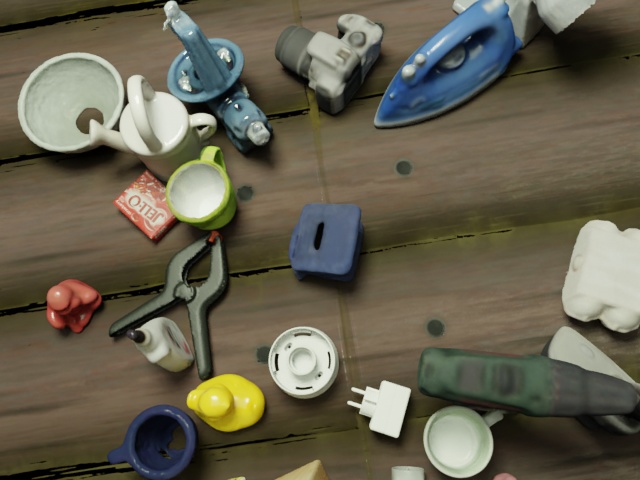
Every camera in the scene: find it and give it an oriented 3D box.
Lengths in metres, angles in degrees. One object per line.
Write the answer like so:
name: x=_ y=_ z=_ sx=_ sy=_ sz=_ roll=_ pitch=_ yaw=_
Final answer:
camera: x=0.008 y=-0.296 z=0.891 sx=0.136 sy=0.101 sz=0.143 roll=32 pitch=80 yaw=11

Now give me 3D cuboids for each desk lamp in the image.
desk lamp: x=0.311 y=-0.373 z=0.836 sx=0.203 sy=0.213 sz=0.118 roll=42 pitch=82 yaw=12

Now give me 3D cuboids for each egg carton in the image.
egg carton: x=0.401 y=0.049 z=0.797 sx=0.107 sy=0.069 sz=0.150 roll=17 pitch=77 yaw=8

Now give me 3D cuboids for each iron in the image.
iron: x=0.186 y=-0.272 z=0.854 sx=0.258 sy=0.141 sz=0.118 roll=-38 pitch=76 yaw=-6

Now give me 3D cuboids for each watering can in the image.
watering can: x=-0.241 y=-0.158 z=0.822 sx=0.173 sy=0.194 sz=0.101 roll=-30 pitch=76 yaw=-4

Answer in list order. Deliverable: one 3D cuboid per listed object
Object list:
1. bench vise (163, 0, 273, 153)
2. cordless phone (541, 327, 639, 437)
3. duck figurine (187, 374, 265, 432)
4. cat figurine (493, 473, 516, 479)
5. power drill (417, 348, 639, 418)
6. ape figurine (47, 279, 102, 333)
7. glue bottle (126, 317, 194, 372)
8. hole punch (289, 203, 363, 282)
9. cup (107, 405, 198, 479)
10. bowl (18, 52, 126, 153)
bench vise: x=-0.140 y=-0.237 z=0.824 sx=0.207 sy=0.220 sz=0.121 roll=32 pitch=80 yaw=11
cordless phone: x=0.356 y=0.173 z=0.708 sx=0.147 sy=0.185 sz=0.094 roll=40 pitch=81 yaw=12
duck figurine: x=-0.130 y=0.221 z=0.775 sx=0.104 sy=0.086 sz=0.077 roll=6 pitch=76 yaw=5
cat figurine: x=0.210 y=0.351 z=0.705 sx=0.128 sy=0.118 sz=0.067 roll=-31 pitch=76 yaw=-5
power drill: x=0.231 y=0.176 z=0.702 sx=0.229 sy=0.208 sz=0.075 roll=6 pitch=76 yaw=5
ape figurine: x=-0.359 y=0.089 z=0.819 sx=0.078 sy=0.092 sz=0.076 roll=-17 pitch=75 yaw=-1
glue bottle: x=-0.217 y=0.134 z=0.757 sx=0.037 sy=0.173 sz=0.078 roll=-35 pitch=76 yaw=-5
hole punch: x=0.008 y=0.003 z=0.820 sx=0.101 sy=0.091 sz=0.109 roll=9 pitch=76 yaw=6
cup: x=-0.211 y=0.271 z=0.762 sx=0.118 sy=0.095 sz=0.091 roll=-19 pitch=75 yaw=-1
bowl: x=-0.378 y=-0.205 z=0.904 sx=0.167 sy=0.075 sz=0.167 roll=-1 pitch=76 yaw=3
